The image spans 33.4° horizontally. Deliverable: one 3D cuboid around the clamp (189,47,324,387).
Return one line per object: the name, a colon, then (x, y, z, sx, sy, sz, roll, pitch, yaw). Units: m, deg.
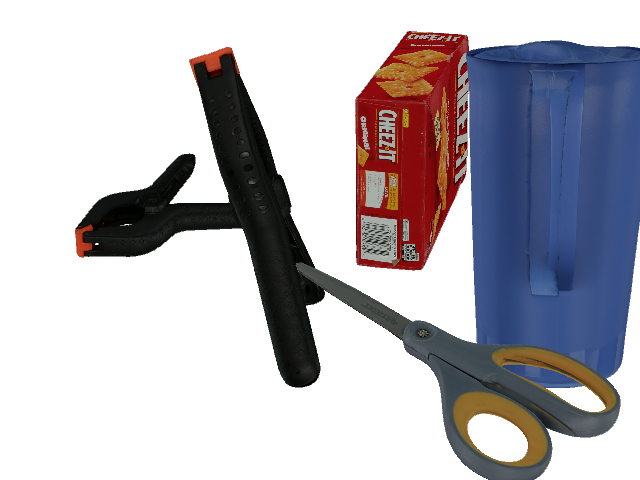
clamp: (-0.037, -0.022, 0.704, 0.036, 0.210, 0.164, -17, 8, 5)

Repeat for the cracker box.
cracker box: (0.092, -0.091, 1.016, 0.072, 0.164, 0.213, 7, 28, 16)

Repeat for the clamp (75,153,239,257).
clamp: (-0.159, -0.032, 1.015, 0.171, 0.039, 0.120, -15, 36, -27)

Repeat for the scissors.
scissors: (0.052, 0.066, 0.556, 0.202, 0.016, 0.096, 17, 42, 24)

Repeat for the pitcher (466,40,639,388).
pitcher: (0.167, -0.019, 0.767, 0.149, 0.243, 0.145, -10, 17, -29)
